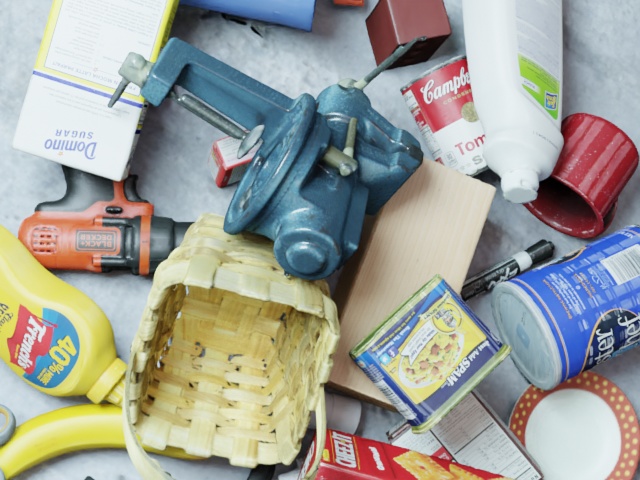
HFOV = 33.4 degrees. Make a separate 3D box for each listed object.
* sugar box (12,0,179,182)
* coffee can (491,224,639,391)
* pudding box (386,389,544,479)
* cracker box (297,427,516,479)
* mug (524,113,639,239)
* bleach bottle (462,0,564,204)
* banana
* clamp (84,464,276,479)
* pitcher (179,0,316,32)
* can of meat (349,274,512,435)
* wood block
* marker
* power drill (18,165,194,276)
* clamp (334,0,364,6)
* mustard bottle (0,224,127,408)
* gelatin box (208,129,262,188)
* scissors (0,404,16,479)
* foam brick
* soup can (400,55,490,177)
[{"bbox_3d":[-0.176,-0.144,0.857,0.093,0.048,0.176,18,97,-4],"label":"sugar box"},{"bbox_3d":[0.239,0.059,0.951,0.140,0.103,0.103,-23,87,-13],"label":"coffee can"},{"bbox_3d":[0.126,0.189,0.935,0.090,0.039,0.113,-39,93,4],"label":"pudding box"},{"bbox_3d":[0.073,0.262,0.883,0.213,0.072,0.164,17,107,-8],"label":"cracker box"},{"bbox_3d":[0.244,-0.054,0.982,0.081,0.093,0.117,-52,124,-18],"label":"mug"},{"bbox_3d":[0.169,-0.150,0.940,0.102,0.068,0.251,23,57,-30],"label":"bleach bottle"},{"bbox_3d":[-0.190,0.170,0.889,0.197,0.037,0.069,-12,78,-10],"label":"banana"},{"bbox_3d":[-0.112,0.273,0.863,0.164,0.036,0.210,-2,59,-7],"label":"clamp"},{"bbox_3d":[-0.109,-0.267,0.904,0.243,0.145,0.149,9,112,-2],"label":"pitcher"},{"bbox_3d":[0.086,0.090,0.850,0.102,0.057,0.084,-42,89,-12],"label":"can of meat"},{"bbox_3d":[0.068,0.039,0.930,0.090,0.090,0.206,22,80,-7],"label":"wood block"},{"bbox_3d":[0.165,0.031,0.985,0.121,0.020,0.020,-27,88,-13],"label":"marker"},{"bbox_3d":[-0.163,-0.063,0.917,0.184,0.057,0.187,1,82,-10],"label":"power drill"},{"bbox_3d":[0.032,-0.302,0.960,0.039,0.120,0.171,2,84,17],"label":"clamp"},{"bbox_3d":[-0.228,0.073,0.875,0.191,0.058,0.096,40,118,-5],"label":"mustard bottle"},{"bbox_3d":[-0.051,-0.081,0.932,0.089,0.073,0.030,-23,86,-12],"label":"gelatin box"},{"bbox_3d":[-0.335,0.192,0.848,0.201,0.016,0.096,-22,62,-6],"label":"scissors"},{"bbox_3d":[0.079,-0.194,0.970,0.053,0.078,0.051,-13,83,-12],"label":"foam brick"},{"bbox_3d":[0.125,-0.107,0.972,0.068,0.068,0.102,-26,89,-13],"label":"soup can"}]
